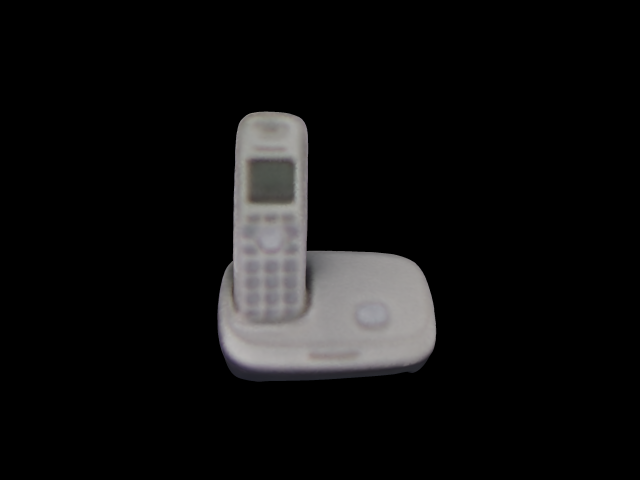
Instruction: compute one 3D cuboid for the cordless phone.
[{"bbox_3d":[0.004,0.001,0.400,0.147,0.185,0.094,0,0,-7],"label":"cordless phone"}]
